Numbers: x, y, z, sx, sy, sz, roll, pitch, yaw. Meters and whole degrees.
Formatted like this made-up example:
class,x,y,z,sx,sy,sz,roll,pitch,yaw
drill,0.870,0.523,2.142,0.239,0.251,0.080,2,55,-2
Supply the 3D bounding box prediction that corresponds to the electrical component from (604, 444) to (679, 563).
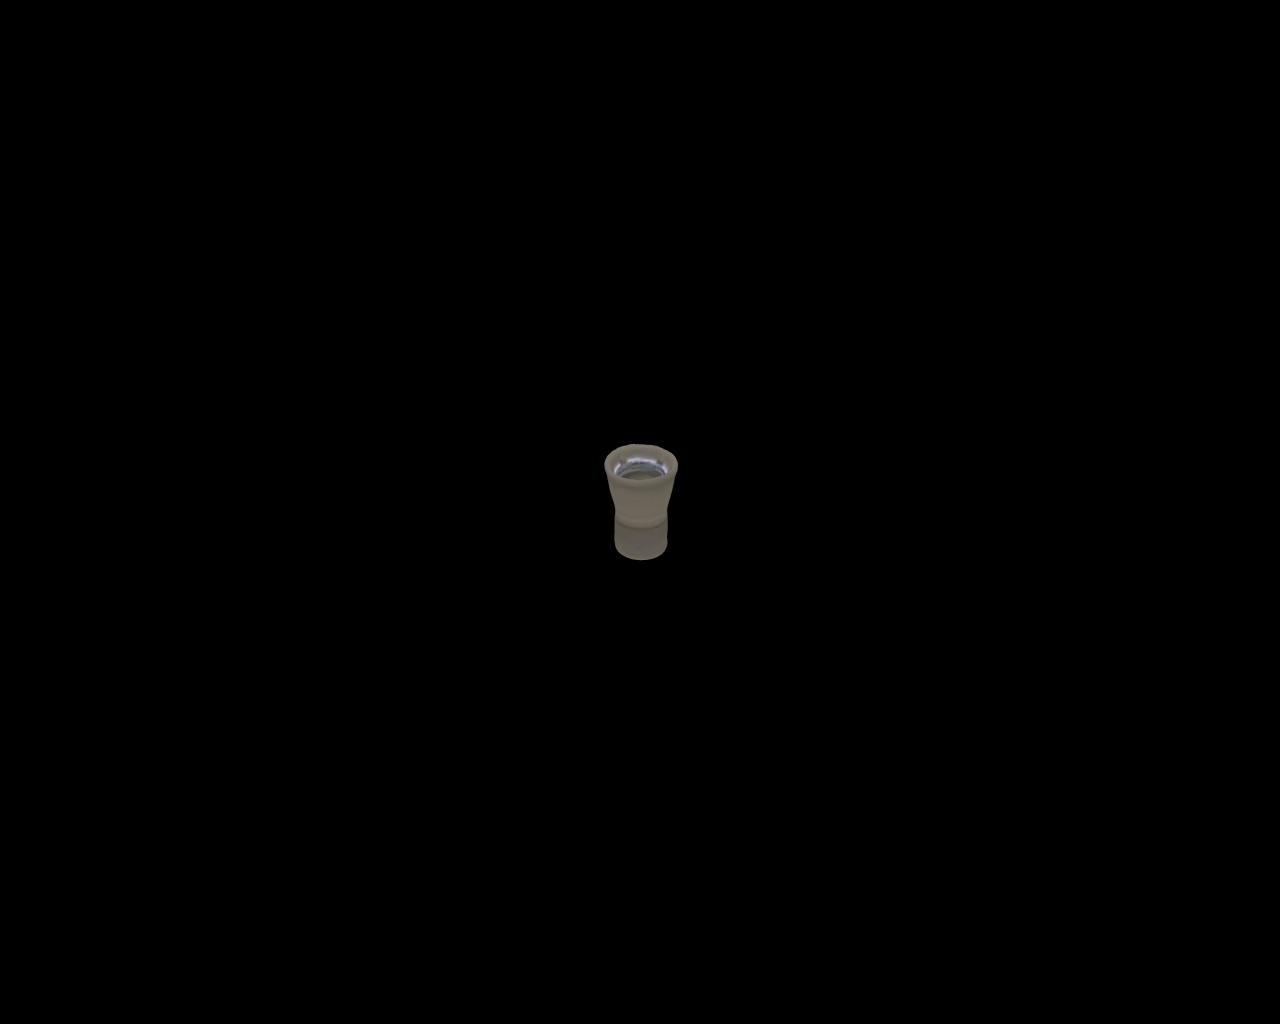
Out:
class,x,y,z,sx,sy,sz,roll,pitch,yaw
electrical component,0.001,-0.003,0.650,0.044,0.065,0.044,0,31,0
